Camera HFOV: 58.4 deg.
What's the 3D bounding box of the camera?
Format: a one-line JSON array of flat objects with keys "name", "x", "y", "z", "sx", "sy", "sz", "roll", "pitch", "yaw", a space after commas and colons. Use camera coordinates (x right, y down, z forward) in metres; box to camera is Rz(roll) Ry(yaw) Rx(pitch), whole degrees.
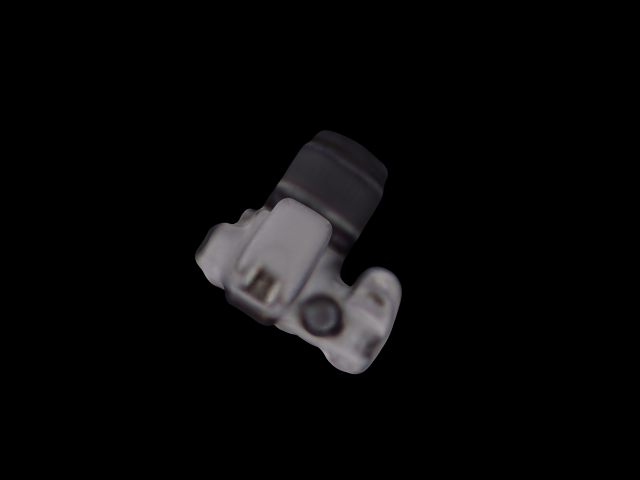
[{"name": "camera", "x": 0.004, "y": 0.001, "z": 0.400, "sx": 0.143, "sy": 0.101, "sz": 0.137, "roll": 32, "pitch": 86, "yaw": 2}]
